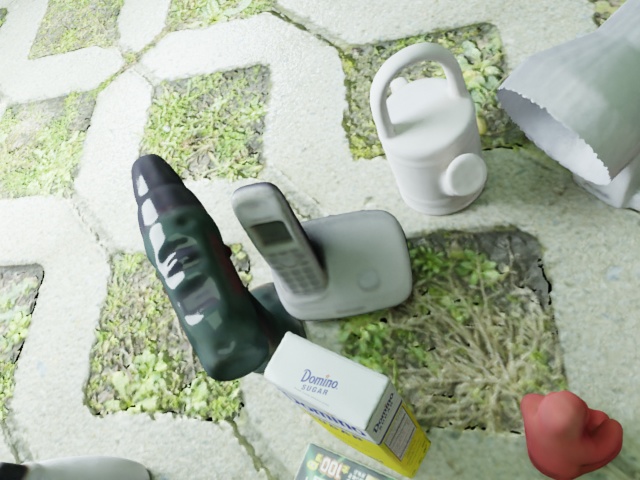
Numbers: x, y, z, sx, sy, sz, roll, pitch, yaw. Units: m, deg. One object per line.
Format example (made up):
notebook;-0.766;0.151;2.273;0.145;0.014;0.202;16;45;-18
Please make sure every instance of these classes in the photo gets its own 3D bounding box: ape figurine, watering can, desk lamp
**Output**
ape figurine;0.193;0.147;0.452;0.076;0.092;0.077;-46;54;-8
watering can;0.114;-0.112;0.578;0.101;0.195;0.172;-46;54;-8
desk lamp;0.268;-0.120;0.507;0.203;0.214;0.117;-39;54;-3

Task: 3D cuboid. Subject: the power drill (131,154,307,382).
power drill;-0.096;0.045;0.561;0.075;0.209;0.229;-33;54;2

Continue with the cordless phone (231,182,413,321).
cordless phone;0.005;0.002;0.560;0.147;0.185;0.094;-14;56;15

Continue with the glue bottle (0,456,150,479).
glue bottle;-0.235;0.228;0.530;0.078;0.174;0.037;-37;54;-2
